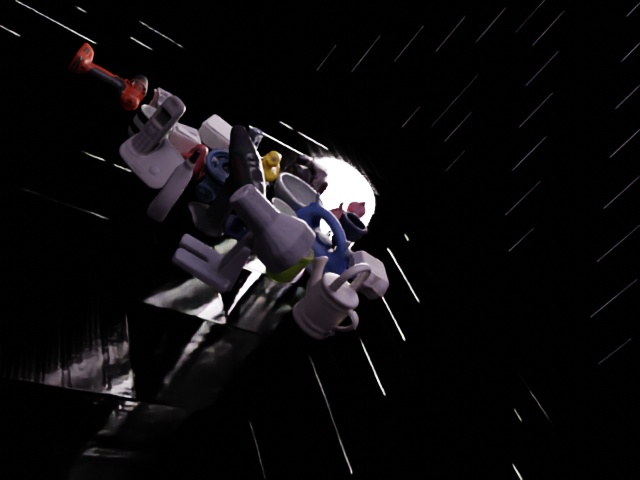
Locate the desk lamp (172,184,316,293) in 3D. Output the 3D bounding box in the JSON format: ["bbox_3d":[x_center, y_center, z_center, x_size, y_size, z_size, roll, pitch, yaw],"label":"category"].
[{"bbox_3d":[-0.145,0.004,1.128,0.204,0.213,0.118,34,24,-18],"label":"desk lamp"}]

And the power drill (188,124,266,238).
[{"bbox_3d":[-0.202,-0.119,1.265,0.076,0.208,0.229,19,32,-43],"label":"power drill"}]

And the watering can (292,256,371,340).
[{"bbox_3d":[0.030,0.113,1.241,0.173,0.194,0.101,44,23,7],"label":"watering can"}]

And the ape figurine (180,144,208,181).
[{"bbox_3d":[-0.303,-0.194,1.391,0.078,0.092,0.076,31,25,-24],"label":"ape figurine"}]

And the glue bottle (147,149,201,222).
[{"bbox_3d":[-0.291,-0.119,1.167,0.037,0.173,0.078,32,24,-22],"label":"glue bottle"}]

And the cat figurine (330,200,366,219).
[{"bbox_3d":[0.093,-0.090,1.804,0.128,0.117,0.067,16,33,-46],"label":"cat figurine"}]

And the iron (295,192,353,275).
[{"bbox_3d":[0.014,0.005,1.475,0.119,0.141,0.257,6,41,-55],"label":"iron"}]

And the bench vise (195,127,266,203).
[{"bbox_3d":[-0.205,-0.201,1.393,0.122,0.219,0.207,34,23,-17],"label":"bench vise"}]

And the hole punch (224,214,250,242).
[{"bbox_3d":[-0.160,-0.043,1.348,0.101,0.091,0.108,33,24,-20],"label":"hole punch"}]

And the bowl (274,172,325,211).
[{"bbox_3d":[-0.072,-0.112,1.637,0.168,0.074,0.167,34,24,-17],"label":"bowl"}]

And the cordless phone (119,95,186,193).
[{"bbox_3d":[-0.335,-0.208,1.243,0.147,0.185,0.094,46,23,10],"label":"cordless phone"}]

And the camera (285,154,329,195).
[{"bbox_3d":[-0.050,-0.217,1.825,0.137,0.100,0.143,11,38,-51],"label":"camera"}]

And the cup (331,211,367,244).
[{"bbox_3d":[0.079,-0.029,1.702,0.092,0.095,0.117,36,23,-13],"label":"cup"}]

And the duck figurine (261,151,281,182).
[{"bbox_3d":[-0.148,-0.226,1.705,0.077,0.086,0.105,49,24,18],"label":"duck figurine"}]

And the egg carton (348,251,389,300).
[{"bbox_3d":[0.133,0.097,1.595,0.107,0.069,0.150,31,25,-23],"label":"egg carton"}]
